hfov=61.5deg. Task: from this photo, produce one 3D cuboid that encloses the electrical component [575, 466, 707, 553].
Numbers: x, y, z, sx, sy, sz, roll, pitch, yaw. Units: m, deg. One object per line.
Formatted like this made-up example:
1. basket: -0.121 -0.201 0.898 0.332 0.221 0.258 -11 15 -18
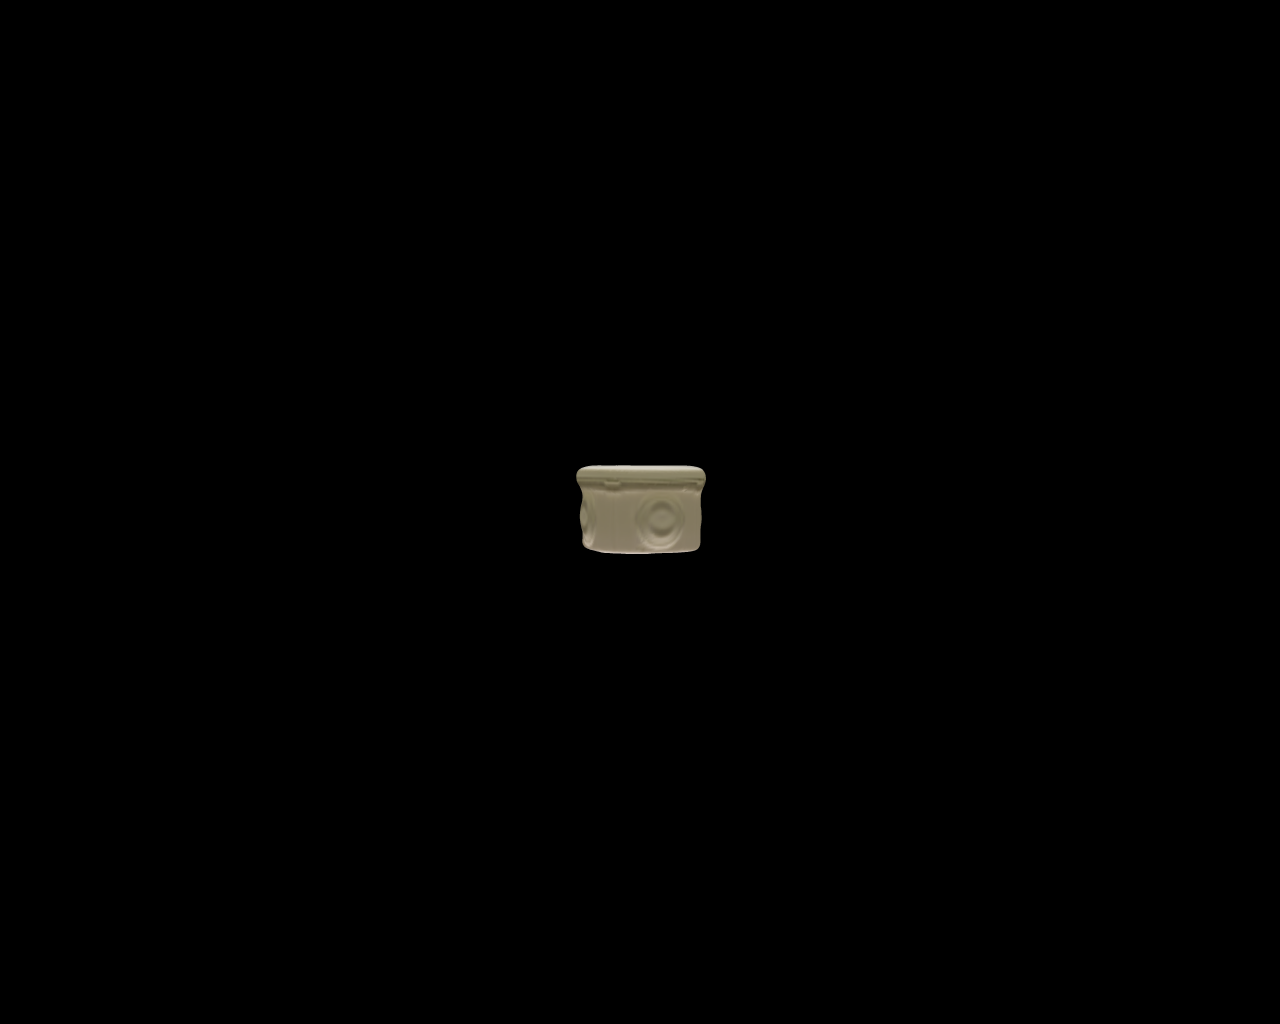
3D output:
1. electrical component: 0.001 -0.003 0.650 0.080 0.051 0.080 0 3 0
